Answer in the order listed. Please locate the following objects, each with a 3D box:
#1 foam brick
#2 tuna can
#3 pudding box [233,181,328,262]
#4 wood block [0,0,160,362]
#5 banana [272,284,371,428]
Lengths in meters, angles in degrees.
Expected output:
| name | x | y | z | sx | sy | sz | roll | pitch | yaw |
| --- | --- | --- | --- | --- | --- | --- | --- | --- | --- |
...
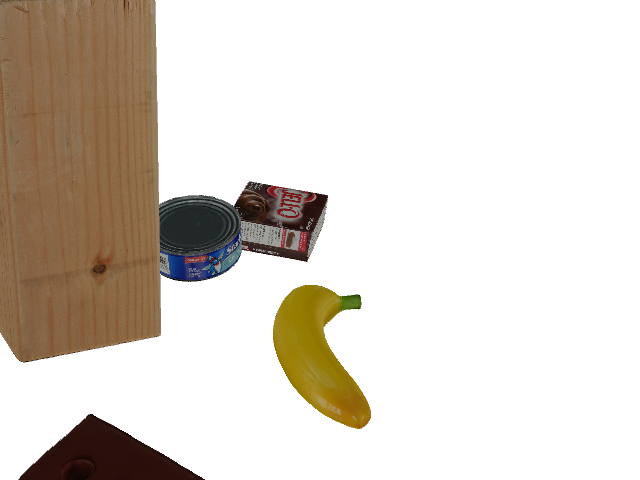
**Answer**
| name | x | y | z | sx | sy | sz | roll | pitch | yaw |
| --- | --- | --- | --- | --- | --- | --- | --- | --- | --- |
| foam brick | -0.082 | 0.121 | 0.444 | 0.078 | 0.051 | 0.052 | 22 | 45 | 27 |
| tuna can | -0.112 | -0.002 | 0.936 | 0.086 | 0.034 | 0.086 | 0 | 37 | 0 |
| pudding box | -0.045 | -0.022 | 1.126 | 0.090 | 0.039 | 0.113 | 9 | 26 | 5 |
| wood block | -0.151 | -0.046 | 0.626 | 0.090 | 0.206 | 0.090 | -9 | 25 | -27 |
| banana | -0.001 | 0.074 | 0.780 | 0.069 | 0.037 | 0.198 | 1 | 23 | 0 |
